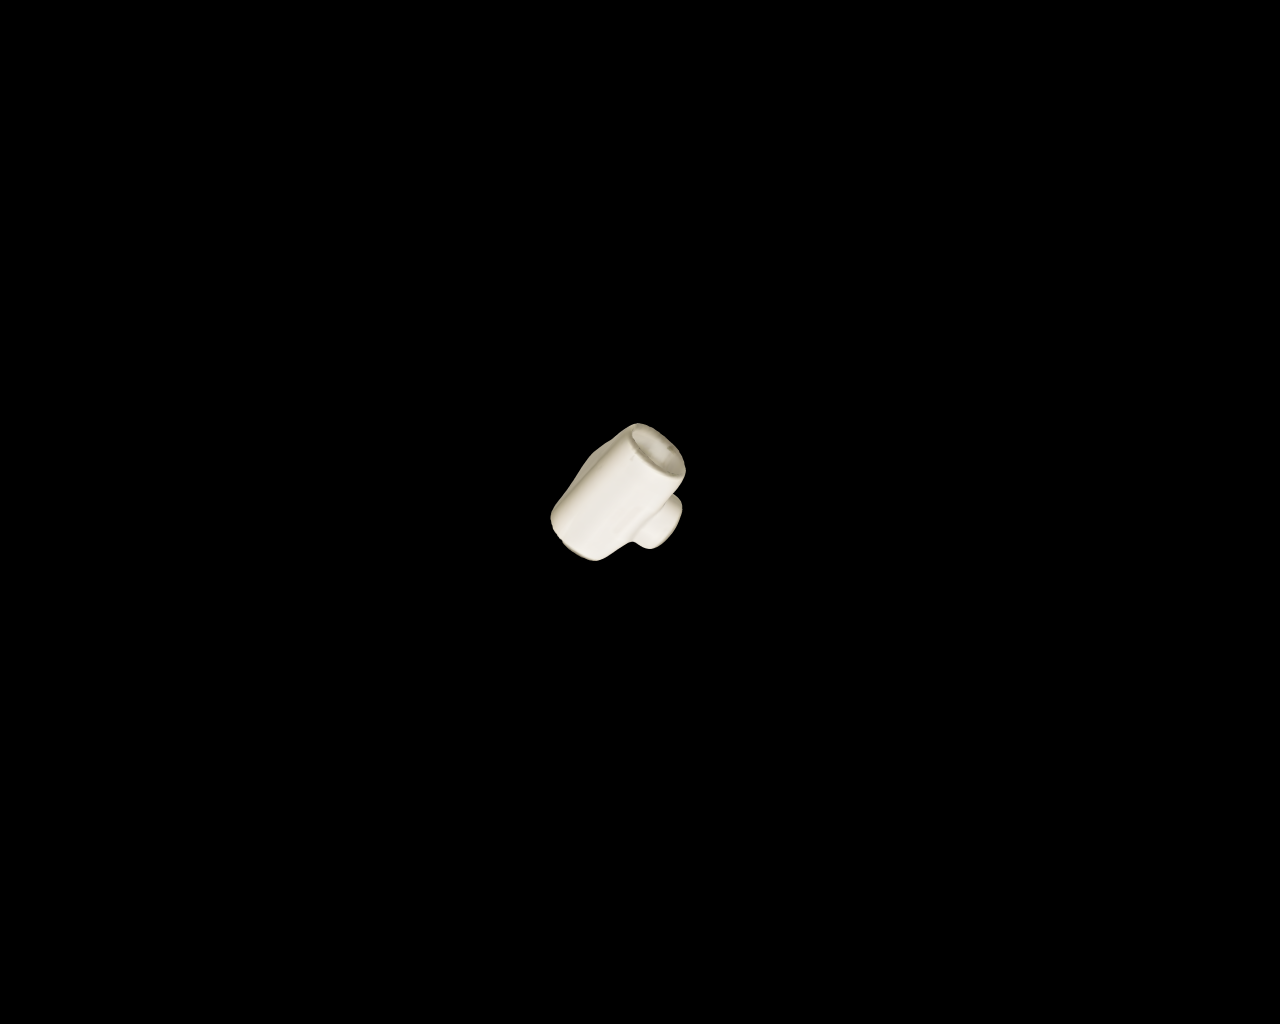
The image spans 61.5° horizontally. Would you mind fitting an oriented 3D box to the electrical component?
[{"bbox_3d":[0.001,-0.003,0.650,0.079,0.077,0.043,33,28,-20],"label":"electrical component"}]
